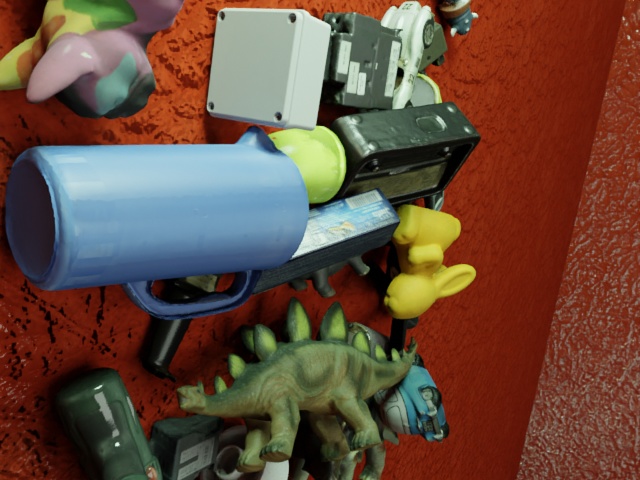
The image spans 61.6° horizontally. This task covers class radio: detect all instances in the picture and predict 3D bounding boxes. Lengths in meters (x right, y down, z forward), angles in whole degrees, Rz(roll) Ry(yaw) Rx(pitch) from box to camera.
[{"bbox_3d":[0.102,-0.110,0.730,0.229,0.073,0.131,-16,153,-33],"label":"radio"}]

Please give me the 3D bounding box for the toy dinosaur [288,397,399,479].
[{"bbox_3d":[0.054,0.322,0.917,0.404,0.131,0.192,1,104,-61],"label":"toy dinosaur"}]

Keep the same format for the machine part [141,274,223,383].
[{"bbox_3d":[-0.151,0.082,0.582,0.084,0.039,0.139,35,73,-63],"label":"machine part"}]

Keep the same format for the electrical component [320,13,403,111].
[{"bbox_3d":[0.043,-0.228,0.695,0.134,0.058,0.114,-4,106,-45],"label":"electrical component"}]

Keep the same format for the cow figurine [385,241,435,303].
[{"bbox_3d":[0.143,0.033,0.926,0.098,0.068,0.167,19,58,-48],"label":"cow figurine"}]

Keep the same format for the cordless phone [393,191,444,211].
[{"bbox_3d":[0.171,-0.080,0.933,0.146,0.089,0.184,-54,146,-26],"label":"cordless phone"}]

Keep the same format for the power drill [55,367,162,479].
[{"bbox_3d":[-0.161,0.238,0.480,0.086,0.207,0.231,-20,105,-20],"label":"power drill"}]

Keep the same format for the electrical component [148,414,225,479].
[{"bbox_3d":[-0.170,0.244,0.616,0.119,0.048,0.074,1,103,-57],"label":"electrical component"}]

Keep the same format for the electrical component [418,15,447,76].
[{"bbox_3d":[0.170,-0.315,0.864,0.078,0.045,0.102,-42,140,4],"label":"electrical component"}]

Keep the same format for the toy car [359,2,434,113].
[{"bbox_3d":[0.107,-0.241,0.774,0.056,0.074,0.201,5,100,-54],"label":"toy car"}]

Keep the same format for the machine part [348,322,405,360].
[{"bbox_3d":[0.087,0.196,0.935,0.243,0.079,0.079,35,75,-56],"label":"machine part"}]

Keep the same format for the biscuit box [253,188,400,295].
[{"bbox_3d":[-0.001,-0.002,0.659,0.203,0.059,0.062,-18,153,-24],"label":"biscuit box"}]

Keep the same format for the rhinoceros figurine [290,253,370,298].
[{"bbox_3d":[0.023,0.002,0.772,0.190,0.073,0.112,-37,121,-39],"label":"rhinoceros figurine"}]

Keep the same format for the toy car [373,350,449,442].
[{"bbox_3d":[0.140,0.263,0.876,0.103,0.162,0.109,-17,112,0],"label":"toy car"}]

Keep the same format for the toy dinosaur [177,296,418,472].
[{"bbox_3d":[0.009,0.180,0.702,0.471,0.105,0.198,16,54,-47],"label":"toy dinosaur"}]

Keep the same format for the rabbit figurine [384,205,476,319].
[{"bbox_3d":[0.151,0.040,0.836,0.162,0.122,0.173,16,82,-28],"label":"rabbit figurine"}]

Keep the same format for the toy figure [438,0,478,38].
[{"bbox_3d":[0.223,-0.407,0.883,0.154,0.064,0.058,61,17,-53],"label":"toy figure"}]

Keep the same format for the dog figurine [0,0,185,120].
[{"bbox_3d":[-0.165,-0.196,0.383,0.219,0.109,0.191,-57,144,-18],"label":"dog figurine"}]
